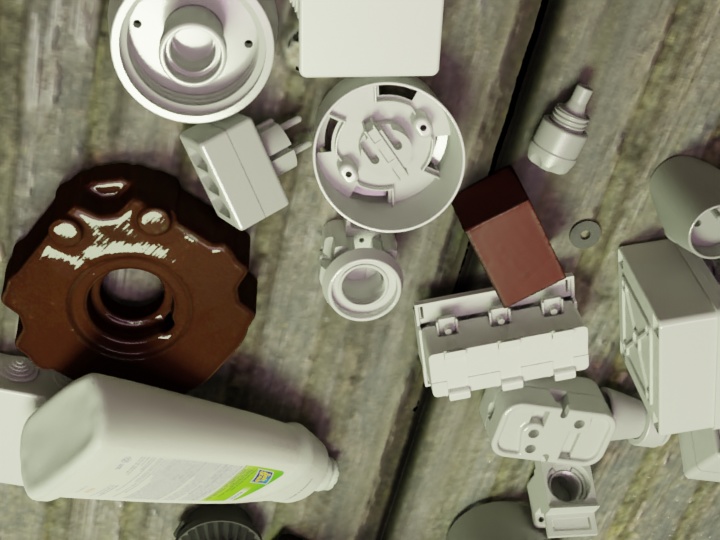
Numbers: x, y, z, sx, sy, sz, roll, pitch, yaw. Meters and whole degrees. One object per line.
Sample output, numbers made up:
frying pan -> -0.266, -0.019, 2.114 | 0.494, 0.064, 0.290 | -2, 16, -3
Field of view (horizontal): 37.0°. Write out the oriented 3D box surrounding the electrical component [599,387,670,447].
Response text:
electrical component -> 0.223, 0.121, 0.884 | 0.055, 0.045, 0.045 | 9, 120, -13

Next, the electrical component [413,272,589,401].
electrical component -> 0.107, 0.054, 0.815 | 0.121, 0.063, 0.078 | -10, 123, -2

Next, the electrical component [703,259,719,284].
electrical component -> 0.293, 0.008, 0.811 | 0.057, 0.058, 0.078 | -21, 163, -6

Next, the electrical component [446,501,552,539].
electrical component -> 0.123, 0.252, 0.939 | 0.099, 0.064, 0.099 | -4, 122, -6

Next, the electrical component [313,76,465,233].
electrical component -> 0.017, -0.082, 0.717 | 0.099, 0.064, 0.099 | -4, 122, -6

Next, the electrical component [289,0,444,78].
electrical component -> 0.005, -0.170, 0.670 | 0.100, 0.048, 0.099 | -2, 122, -7

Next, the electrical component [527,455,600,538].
electrical component -> 0.168, 0.187, 0.901 | 0.042, 0.081, 0.063 | -1, 150, -6

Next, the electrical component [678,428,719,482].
electrical component -> 0.295, 0.121, 0.874 | 0.062, 0.096, 0.061 | 8, 148, -13

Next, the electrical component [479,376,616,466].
electrical component -> 0.148, 0.114, 0.860 | 0.095, 0.059, 0.053 | 9, 120, -13

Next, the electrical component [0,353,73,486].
electrical component -> -0.245, 0.115, 0.812 | 0.100, 0.048, 0.099 | 13, 119, -15

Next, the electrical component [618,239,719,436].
electrical component -> 0.233, 0.048, 0.803 | 0.056, 0.108, 0.108 | -9, 122, 1

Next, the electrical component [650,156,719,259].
electrical component -> 0.258, -0.047, 0.765 | 0.079, 0.077, 0.044 | -6, 122, -4

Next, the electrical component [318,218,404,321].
electrical component -> 0.000, 0.000, 0.770 | 0.058, 0.057, 0.078 | 4, 121, -10

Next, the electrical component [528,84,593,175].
electrical component -> 0.142, -0.099, 0.742 | 0.035, 0.035, 0.061 | 16, 116, -17

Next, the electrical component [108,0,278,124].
electrical component -> -0.103, -0.143, 0.665 | 0.108, 0.060, 0.108 | -4, 122, -6

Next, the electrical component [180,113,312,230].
electrical component -> -0.068, -0.076, 0.718 | 0.077, 0.047, 0.065 | -31, 116, -16
